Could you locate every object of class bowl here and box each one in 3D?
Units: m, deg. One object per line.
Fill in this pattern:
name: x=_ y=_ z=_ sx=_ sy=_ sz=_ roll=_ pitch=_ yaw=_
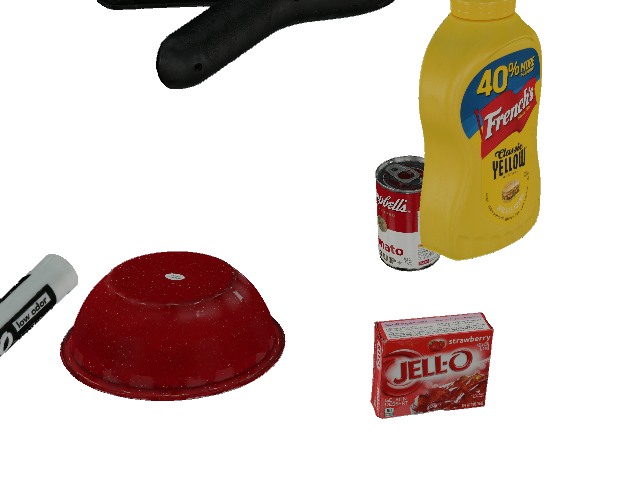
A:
bowl: x=-0.105 y=0.050 z=0.762 sx=0.162 sy=0.055 sz=0.162 roll=1 pitch=23 yaw=-1

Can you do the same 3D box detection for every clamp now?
clamp: x=-0.020 y=-0.119 z=0.513 sx=0.171 sy=0.039 sz=0.120 roll=-16 pitch=44 yaw=-9

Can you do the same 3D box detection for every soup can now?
soup can: x=0.092 y=-0.028 z=1.110 sx=0.068 sy=0.102 sz=0.068 roll=-3 pitch=35 yaw=2

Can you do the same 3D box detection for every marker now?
marker: x=-0.146 y=0.049 z=0.442 sx=0.020 sy=0.020 sz=0.121 roll=0 pitch=36 yaw=39

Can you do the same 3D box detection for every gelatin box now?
gelatin box: x=0.085 y=0.096 z=0.822 sx=0.089 sy=0.073 sz=0.030 roll=-5 pitch=29 yaw=-11

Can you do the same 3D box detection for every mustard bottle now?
mustard bottle: x=0.106 y=-0.089 z=0.702 sx=0.096 sy=0.192 sz=0.058 roll=-24 pitch=33 yaw=-33
